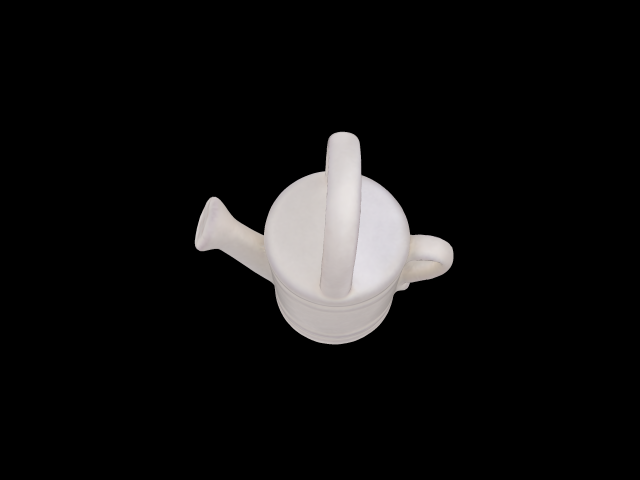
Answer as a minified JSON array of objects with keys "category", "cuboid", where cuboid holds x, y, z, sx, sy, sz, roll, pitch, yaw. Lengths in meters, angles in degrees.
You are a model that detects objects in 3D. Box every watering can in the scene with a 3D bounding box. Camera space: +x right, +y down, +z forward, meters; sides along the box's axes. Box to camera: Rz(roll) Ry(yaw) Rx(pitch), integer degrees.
[{"category":"watering can","cuboid":[0.004,0.004,0.399,0.173,0.194,0.101,-16,67,-7]}]
